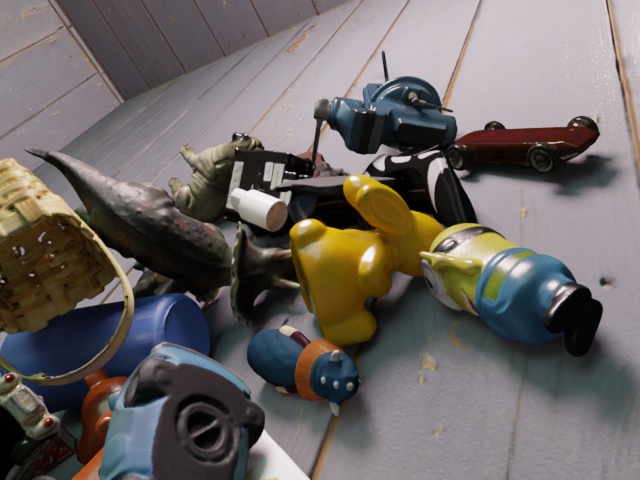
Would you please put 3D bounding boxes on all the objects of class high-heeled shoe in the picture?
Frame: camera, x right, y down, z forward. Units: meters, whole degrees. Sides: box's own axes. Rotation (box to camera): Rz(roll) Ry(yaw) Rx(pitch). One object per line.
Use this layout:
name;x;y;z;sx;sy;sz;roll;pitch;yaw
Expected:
high-heeled shoe;0.109;-0.053;0.694;0.145;0.086;0.249;-28;26;17

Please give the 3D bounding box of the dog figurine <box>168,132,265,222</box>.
dog figurine;-0.180;-0.101;0.968;0.121;0.172;0.191;1;3;-38

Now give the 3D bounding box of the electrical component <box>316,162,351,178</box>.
electrical component;0.014;-0.061;0.782;0.078;0.045;0.102;-35;61;33

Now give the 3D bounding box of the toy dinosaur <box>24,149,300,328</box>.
toy dinosaur;-0.199;-0.009;0.678;0.131;0.405;0.192;-66;17;-12

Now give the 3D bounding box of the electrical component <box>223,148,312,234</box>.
electrical component;-0.070;-0.070;0.781;0.134;0.114;0.058;13;3;32

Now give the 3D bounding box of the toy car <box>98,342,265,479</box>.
toy car;-0.111;0.166;0.390;0.103;0.109;0.162;-44;29;30

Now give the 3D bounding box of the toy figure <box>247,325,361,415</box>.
toy figure;-0.013;0.123;0.532;0.058;0.064;0.155;-32;24;-36

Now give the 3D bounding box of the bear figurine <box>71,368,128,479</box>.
bear figurine;-0.199;0.205;0.515;0.196;0.120;0.132;6;48;50

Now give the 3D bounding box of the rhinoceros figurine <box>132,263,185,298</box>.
rhinoceros figurine;-0.249;0.054;0.862;0.112;0.073;0.190;-30;28;22

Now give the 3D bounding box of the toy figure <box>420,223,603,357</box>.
toy figure;0.167;0.039;0.486;0.089;0.082;0.180;-27;21;-19

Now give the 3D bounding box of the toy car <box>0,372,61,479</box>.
toy car;-0.309;0.199;0.529;0.201;0.073;0.056;-49;-6;34

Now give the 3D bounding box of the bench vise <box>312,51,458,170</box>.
bench vise;0.097;-0.207;0.861;0.224;0.128;0.241;-2;34;1

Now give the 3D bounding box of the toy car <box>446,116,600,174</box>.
toy car;0.253;-0.116;0.683;0.089;0.053;0.202;-30;23;-24

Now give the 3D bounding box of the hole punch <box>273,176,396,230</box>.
hole punch;0.026;-0.037;0.687;0.142;0.092;0.116;-12;18;-27

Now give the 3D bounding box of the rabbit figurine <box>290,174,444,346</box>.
rabbit figurine;0.057;0.010;0.586;0.173;0.162;0.122;-13;15;-6

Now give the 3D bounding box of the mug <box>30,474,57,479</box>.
mug;-0.278;0.282;0.513;0.109;0.080;0.107;-47;18;-16

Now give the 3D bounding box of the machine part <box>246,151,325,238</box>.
machine part;-0.054;-0.075;0.897;0.179;0.056;0.179;-23;30;14
